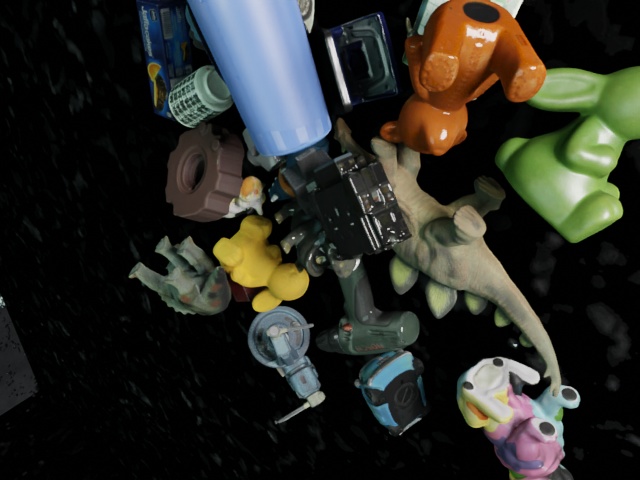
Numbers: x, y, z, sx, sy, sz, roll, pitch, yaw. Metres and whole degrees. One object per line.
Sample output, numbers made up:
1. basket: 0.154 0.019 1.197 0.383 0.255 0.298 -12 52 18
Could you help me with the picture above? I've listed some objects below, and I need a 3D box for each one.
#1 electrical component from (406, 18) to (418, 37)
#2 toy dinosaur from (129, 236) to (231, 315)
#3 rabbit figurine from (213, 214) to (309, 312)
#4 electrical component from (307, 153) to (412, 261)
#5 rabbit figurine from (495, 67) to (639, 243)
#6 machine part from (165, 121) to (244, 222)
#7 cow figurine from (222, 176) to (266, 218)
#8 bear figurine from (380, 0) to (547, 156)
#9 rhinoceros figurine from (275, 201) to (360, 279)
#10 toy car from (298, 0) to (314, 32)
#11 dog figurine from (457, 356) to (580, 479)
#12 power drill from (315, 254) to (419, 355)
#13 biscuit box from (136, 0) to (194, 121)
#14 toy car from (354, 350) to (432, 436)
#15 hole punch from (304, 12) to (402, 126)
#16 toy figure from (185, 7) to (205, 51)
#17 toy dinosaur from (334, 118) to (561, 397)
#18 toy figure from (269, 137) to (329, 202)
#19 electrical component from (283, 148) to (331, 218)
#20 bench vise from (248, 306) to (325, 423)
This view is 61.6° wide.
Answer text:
1. electrical component: 0.144 -0.229 0.597 0.102 0.045 0.078 -16 105 46
2. toy dinosaur: -0.246 0.091 1.076 0.192 0.131 0.405 43 163 -32
3. rabbit figurine: -0.099 0.063 0.994 0.173 0.122 0.162 25 135 21
4. electrical component: 0.044 -0.044 0.703 0.115 0.058 0.134 -20 97 58
5. rabbit figurine: 0.278 -0.108 0.547 0.159 0.121 0.170 50 122 17
6. machine part: -0.205 -0.116 0.935 0.179 0.056 0.179 -9 76 41
7. cow figurine: -0.149 -0.073 0.979 0.168 0.098 0.068 -1 74 41
8. bear figurine: 0.135 -0.146 0.572 0.120 0.132 0.195 8 142 -7
9. rhinoceros figurine: -0.002 -0.003 0.835 0.073 0.112 0.190 62 179 -37
10. toy car: -0.045 -0.278 0.764 0.074 0.056 0.201 17 128 27
11. dog figurine: 0.284 0.297 0.792 0.192 0.108 0.219 23 133 31
12. power drill: 0.044 0.107 0.914 0.232 0.086 0.207 -7 107 44
13. biscuit box: -0.266 -0.317 0.944 0.063 0.059 0.202 25 131 31
14. toy car: 0.122 0.252 0.931 0.103 0.109 0.161 34 152 56
15. hole punch: 0.040 -0.228 0.705 0.142 0.092 0.116 69 168 -20
16. toy figure: -0.152 -0.359 0.785 0.082 0.089 0.180 42 136 4
17. toy dinosaur: 0.163 0.001 0.718 0.472 0.105 0.198 49 147 22
18. toy figure: -0.037 -0.110 0.860 0.058 0.064 0.154 40 137 1
19. electrical component: -0.013 -0.094 0.786 0.048 0.075 0.119 55 179 40
20. bench vise: -0.065 0.216 1.023 0.240 0.129 0.223 85 166 -70
